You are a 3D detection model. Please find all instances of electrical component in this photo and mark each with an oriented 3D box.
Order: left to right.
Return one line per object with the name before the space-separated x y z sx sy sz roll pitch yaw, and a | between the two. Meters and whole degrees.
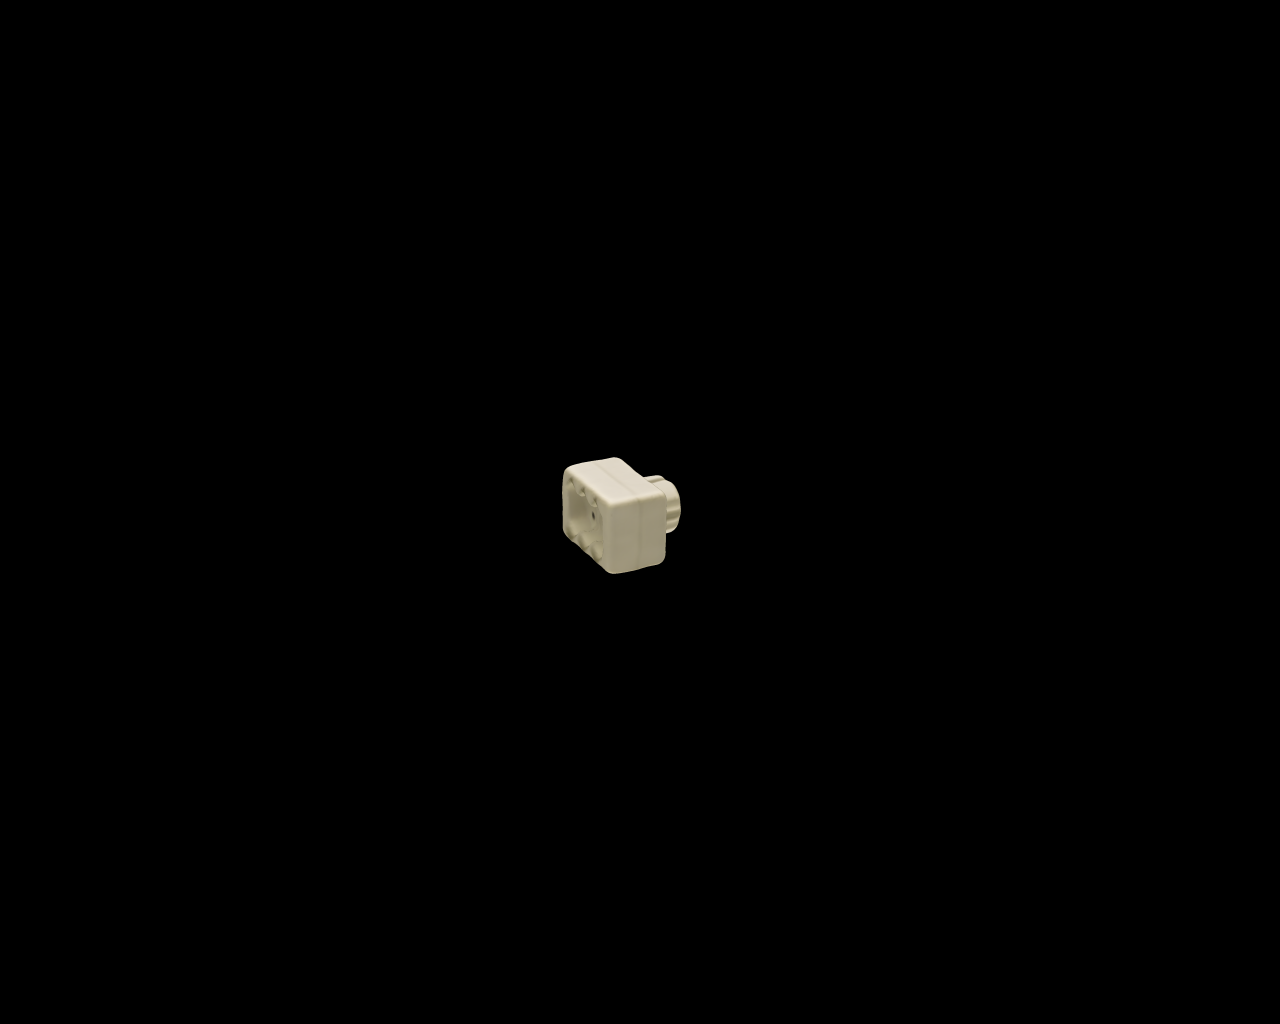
electrical component | 0.001 -0.003 0.650 0.077 0.047 0.066 -12 27 -25
